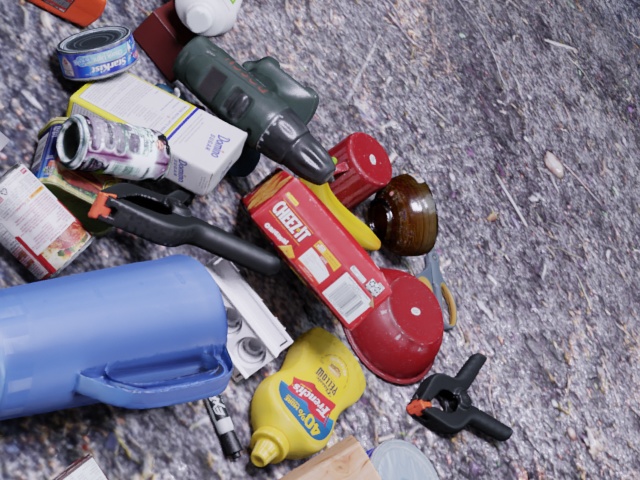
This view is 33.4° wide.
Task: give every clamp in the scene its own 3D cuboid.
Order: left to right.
[{"bbox_3d":[-0.141,-0.016,1.076,0.165,0.036,0.209,36,15,27],"label":"clamp"},{"bbox_3d":[0.182,0.216,1.370,0.171,0.039,0.120,-12,67,-44],"label":"clamp"}]

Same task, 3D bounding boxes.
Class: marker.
[{"bbox_3d":[-0.108,0.170,1.106,0.020,0.020,0.121,-9,71,-50],"label":"marker"}]

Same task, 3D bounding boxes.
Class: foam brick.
[{"bbox_3d":[-0.179,-0.242,1.300,0.078,0.051,0.052,52,39,-5],"label":"foam brick"}]

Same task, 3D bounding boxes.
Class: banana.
[{"bbox_3d":[0.017,-0.042,1.341,0.037,0.070,0.197,-61,147,-20],"label":"banana"}]

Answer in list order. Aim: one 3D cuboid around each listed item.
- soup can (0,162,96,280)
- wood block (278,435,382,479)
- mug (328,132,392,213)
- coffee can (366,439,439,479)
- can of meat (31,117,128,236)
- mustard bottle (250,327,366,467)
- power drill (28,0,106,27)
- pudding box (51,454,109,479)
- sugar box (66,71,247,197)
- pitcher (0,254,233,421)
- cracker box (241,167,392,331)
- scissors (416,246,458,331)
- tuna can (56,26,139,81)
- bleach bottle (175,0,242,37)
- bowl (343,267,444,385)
[{"bbox_3d":[-0.275,-0.016,1.020,0.102,0.069,0.068,47,39,-11],"label":"soup can"},{"bbox_3d":[-0.033,0.269,0.959,0.091,0.206,0.090,58,-5,4],"label":"wood block"},{"bbox_3d":[0.033,-0.087,1.391,0.117,0.082,0.093,-10,72,-50],"label":"mug"},{"bbox_3d":[0.042,0.275,1.092,0.102,0.141,0.103,27,46,-32],"label":"coffee can"},{"bbox_3d":[-0.247,-0.063,1.095,0.102,0.058,0.084,30,47,-30],"label":"can of meat"},{"bbox_3d":[-0.023,0.181,1.158,0.096,0.058,0.191,53,38,-8],"label":"mustard bottle"},{"bbox_3d":[-0.286,-0.341,1.254,0.184,0.057,0.187,21,47,-32],"label":"power drill"},{"bbox_3d":[-0.205,0.257,0.924,0.113,0.039,0.089,58,37,-1],"label":"pudding box"},{"bbox_3d":[-0.178,-0.121,1.166,0.176,0.048,0.093,30,41,4],"label":"sugar box"},{"bbox_3d":[-0.205,0.095,0.961,0.242,0.149,0.145,-8,81,-46],"label":"pitcher"},{"bbox_3d":[-0.008,0.001,1.202,0.164,0.072,0.214,49,0,-10],"label":"cracker box"},{"bbox_3d":[0.144,0.030,1.481,0.096,0.016,0.202,12,55,-42],"label":"scissors"},{"bbox_3d":[-0.245,-0.206,1.172,0.086,0.086,0.034,-52,139,-51],"label":"tuna can"},{"bbox_3d":[-0.143,-0.316,1.322,0.102,0.068,0.250,41,23,-19],"label":"bleach bottle"},{"bbox_3d":[0.104,0.097,1.345,0.161,0.055,0.162,20,54,-31],"label":"bowl"}]
